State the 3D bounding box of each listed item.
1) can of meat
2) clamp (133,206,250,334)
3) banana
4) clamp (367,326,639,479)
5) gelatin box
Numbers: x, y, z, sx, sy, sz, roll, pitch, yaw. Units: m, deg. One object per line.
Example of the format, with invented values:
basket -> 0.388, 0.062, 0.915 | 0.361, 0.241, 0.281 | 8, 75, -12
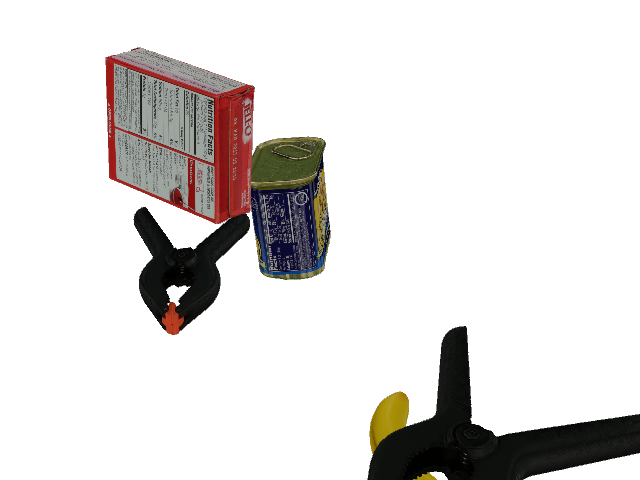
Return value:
can of meat -> -0.024, -0.026, 0.849 | 0.057, 0.084, 0.102 | -3, 24, 8
clamp -> -0.146, 0.022, 1.065 | 0.120, 0.039, 0.171 | 3, 38, 11
banana -> 0.083, 0.210, 1.058 | 0.069, 0.037, 0.198 | 10, 22, -21
clamp -> 0.092, 0.131, 0.690 | 0.209, 0.036, 0.165 | -26, 39, -33
gelatin box -> -0.076, -0.058, 0.579 | 0.089, 0.073, 0.030 | 22, 33, 32
